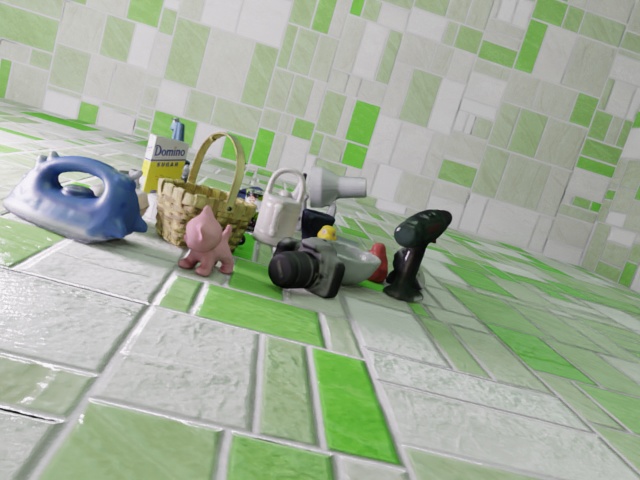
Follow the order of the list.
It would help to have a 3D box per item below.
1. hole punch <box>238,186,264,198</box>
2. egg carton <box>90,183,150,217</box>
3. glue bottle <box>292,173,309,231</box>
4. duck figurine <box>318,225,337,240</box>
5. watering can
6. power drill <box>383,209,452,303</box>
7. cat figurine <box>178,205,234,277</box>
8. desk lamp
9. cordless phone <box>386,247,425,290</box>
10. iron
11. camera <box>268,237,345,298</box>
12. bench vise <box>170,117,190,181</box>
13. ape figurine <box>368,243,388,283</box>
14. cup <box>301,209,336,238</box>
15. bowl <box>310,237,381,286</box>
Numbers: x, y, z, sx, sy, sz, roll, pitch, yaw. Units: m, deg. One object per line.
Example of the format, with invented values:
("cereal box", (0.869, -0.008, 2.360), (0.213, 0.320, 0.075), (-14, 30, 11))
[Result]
("hole punch", (-0.225, -0.121, 1.712), (0.101, 0.091, 0.108), (12, 11, -29))
("egg carton", (-0.415, -0.073, 1.173), (0.107, 0.069, 0.150), (16, 10, -6))
("glue bottle", (-0.067, -0.119, 1.727), (0.078, 0.173, 0.037), (17, 10, 2))
("duck figurine", (0.013, 0.005, 1.422), (0.077, 0.086, 0.104), (16, 10, -6))
("watering can", (-0.098, -0.087, 1.430), (0.101, 0.194, 0.172), (13, 10, -24))
("power drill", (0.217, 0.028, 1.274), (0.075, 0.208, 0.230), (22, 11, 27))
("cat figurine", (-0.193, -0.001, 0.999), (0.067, 0.118, 0.128), (21, 10, 22))
("desk lamp", (0.044, -0.096, 1.666), (0.203, 0.213, 0.118), (17, 9, 0))
("cordless phone", (0.235, 0.024, 1.398), (0.094, 0.185, 0.148), (18, 10, 9))
("iron", (-0.430, -0.087, 1.005), (0.258, 0.141, 0.119), (18, 10, 6))
("camera", (-0.041, 0.041, 1.076), (0.142, 0.101, 0.137), (23, 12, 34))
("bench vise", (-0.413, -0.240, 1.675), (0.206, 0.220, 0.122), (23, 11, 33))
("ape figurine", (0.132, 0.050, 1.353), (0.078, 0.092, 0.076), (12, 11, -29))
("cup", (-0.017, -0.027, 1.524), (0.091, 0.095, 0.118), (20, 10, 15))
("bowl", (0.042, 0.054, 1.229), (0.167, 0.075, 0.167), (17, 9, -3))
